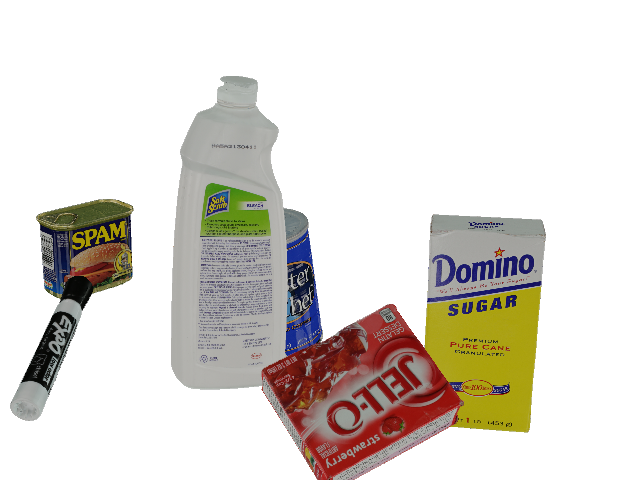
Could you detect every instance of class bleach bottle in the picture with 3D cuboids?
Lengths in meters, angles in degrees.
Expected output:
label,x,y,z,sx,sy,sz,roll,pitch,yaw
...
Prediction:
label,x,y,z,sx,sy,sz,roll,pitch,yaw
bleach bottle,-0.067,-0.006,0.862,0.102,0.251,0.068,-2,20,-21

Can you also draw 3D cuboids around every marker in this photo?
label,x,y,z,sx,sy,sz,roll,pitch,yaw
marker,-0.168,0.064,0.675,0.020,0.020,0.121,0,37,8

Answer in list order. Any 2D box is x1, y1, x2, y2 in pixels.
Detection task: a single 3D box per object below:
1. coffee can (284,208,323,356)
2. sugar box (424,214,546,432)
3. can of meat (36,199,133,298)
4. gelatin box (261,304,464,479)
label,x,y,z,sx,sy,sz,roll,pitch,yaw
coffee can,-0.056,0.048,1.175,0.103,0.140,0.103,-6,23,3
sugar box,0.133,0.069,0.883,0.093,0.176,0.048,2,21,7
can of meat,-0.250,0.009,1.147,0.058,0.084,0.101,19,26,40
gelatin box,0.022,0.086,0.590,0.089,0.073,0.030,-25,-29,-17
